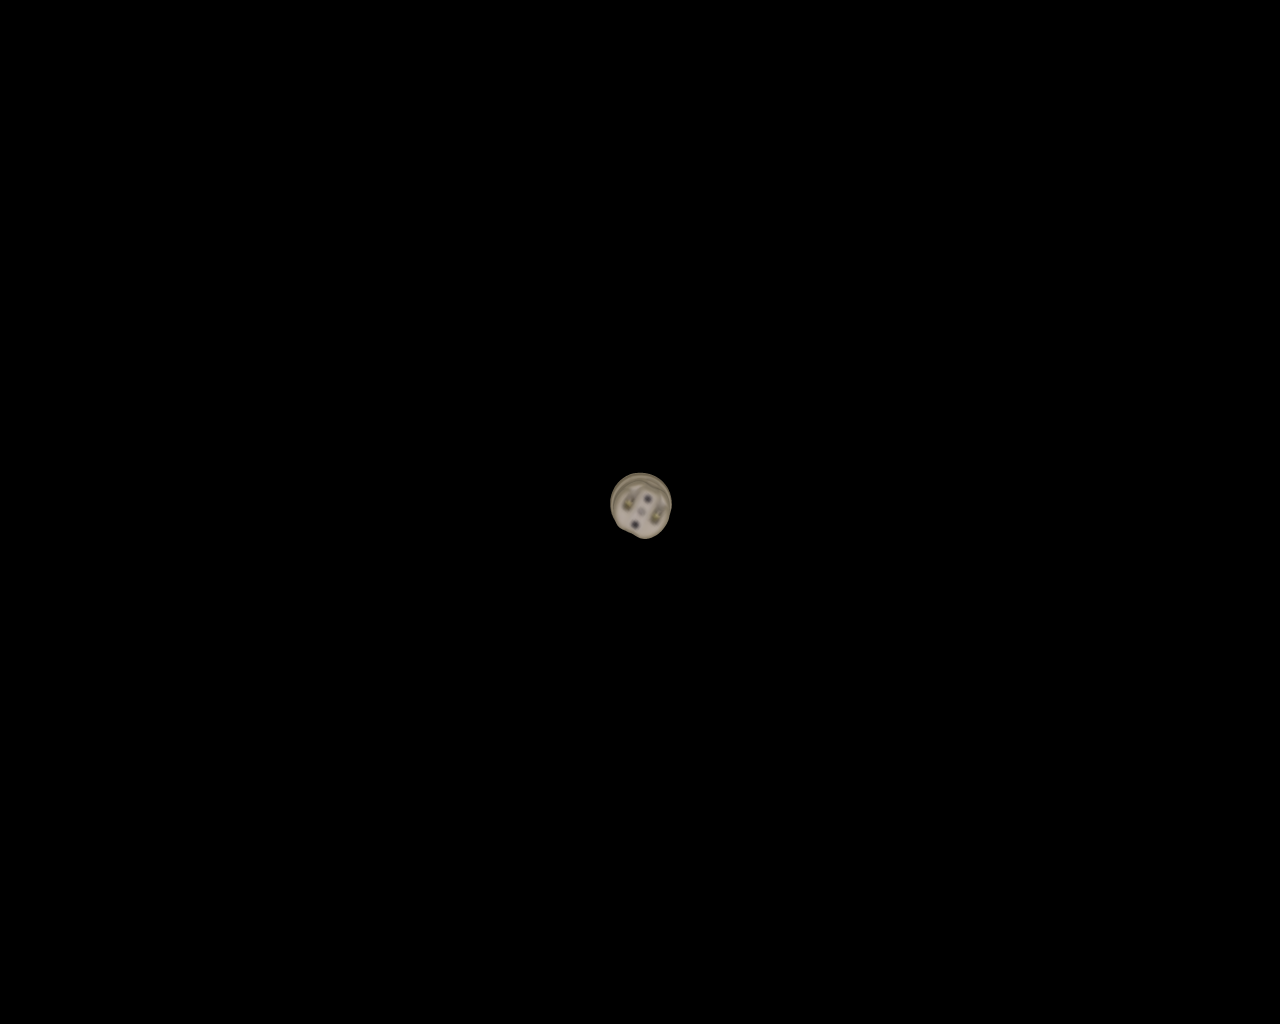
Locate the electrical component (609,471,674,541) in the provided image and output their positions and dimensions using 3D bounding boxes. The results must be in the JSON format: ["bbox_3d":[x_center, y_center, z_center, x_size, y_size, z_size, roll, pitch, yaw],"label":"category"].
[{"bbox_3d":[0.001,-0.003,0.650,0.040,0.040,0.046,0,8,0],"label":"electrical component"}]
